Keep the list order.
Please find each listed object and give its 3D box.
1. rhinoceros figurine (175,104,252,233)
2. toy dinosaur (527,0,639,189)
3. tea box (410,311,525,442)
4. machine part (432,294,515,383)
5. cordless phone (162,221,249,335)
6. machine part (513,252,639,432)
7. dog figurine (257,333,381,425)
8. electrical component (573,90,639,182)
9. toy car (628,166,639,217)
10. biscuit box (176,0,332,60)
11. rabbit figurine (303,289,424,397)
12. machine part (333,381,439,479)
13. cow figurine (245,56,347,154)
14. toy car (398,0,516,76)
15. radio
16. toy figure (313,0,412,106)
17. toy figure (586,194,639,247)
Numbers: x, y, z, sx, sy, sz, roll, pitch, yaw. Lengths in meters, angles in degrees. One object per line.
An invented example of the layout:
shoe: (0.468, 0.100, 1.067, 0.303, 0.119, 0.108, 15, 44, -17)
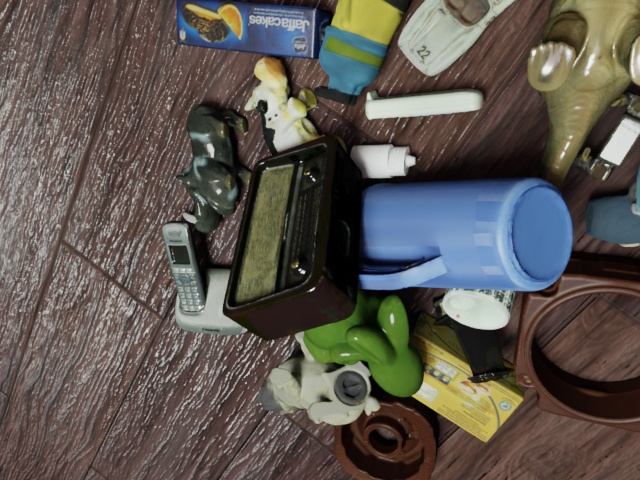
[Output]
rhinoceros figurine: (-0.161, -0.101, 0.790, 0.112, 0.073, 0.190, 10, 113, 18)
toy dinosaur: (0.259, -0.189, 0.507, 0.105, 0.198, 0.470, 20, 116, 14)
tea box: (0.189, 0.191, 0.760, 0.170, 0.068, 0.098, 32, 119, 7)
machine part: (0.201, 0.122, 0.712, 0.084, 0.039, 0.139, -36, 52, 25)
cordless phone: (-0.167, 0.052, 0.833, 0.147, 0.089, 0.184, 0, 116, 23)
machine part: (0.349, 0.124, 0.658, 0.201, 0.087, 0.201, 8, 114, 19)
dog figurine: (-0.006, 0.239, 0.832, 0.172, 0.121, 0.190, 38, 149, 14)
electrical component: (0.320, -0.116, 0.580, 0.045, 0.078, 0.102, 31, 124, 18)
toy car: (0.378, -0.089, 0.529, 0.109, 0.103, 0.161, 26, 89, 23)
biscuit box: (-0.087, -0.276, 0.699, 0.203, 0.059, 0.062, 12, 114, 18)
rabbit figurine: (0.072, 0.124, 0.702, 0.170, 0.121, 0.159, 40, 156, 21)
machine part: (0.104, 0.307, 0.849, 0.180, 0.056, 0.179, 7, 111, 19)
cow figurine: (-0.047, -0.158, 0.727, 0.098, 0.068, 0.167, -30, 95, 35)
toy car: (0.174, -0.272, 0.593, 0.073, 0.056, 0.201, 47, 120, 0)
radio: (-0.024, -0.008, 0.625, 0.131, 0.230, 0.073, -17, 140, 29)
toy figure: (0.052, -0.249, 0.640, 0.089, 0.082, 0.180, 15, 109, -5)
toy figure: (0.385, -0.023, 0.600, 0.155, 0.058, 0.064, 4, 148, 17)
